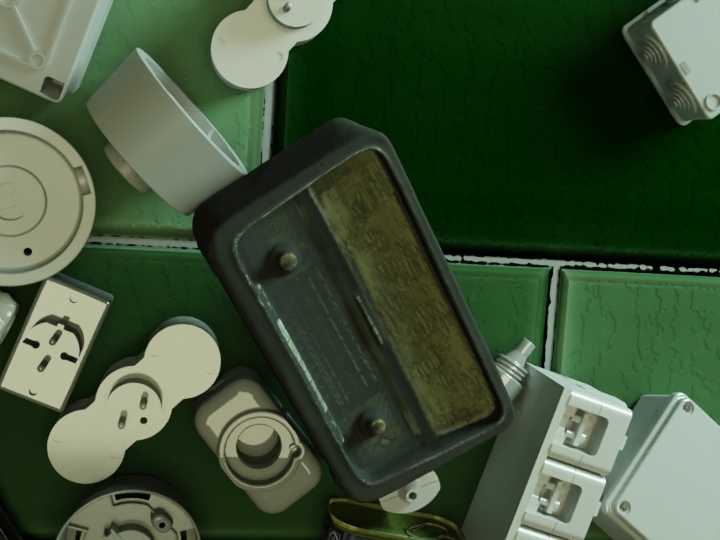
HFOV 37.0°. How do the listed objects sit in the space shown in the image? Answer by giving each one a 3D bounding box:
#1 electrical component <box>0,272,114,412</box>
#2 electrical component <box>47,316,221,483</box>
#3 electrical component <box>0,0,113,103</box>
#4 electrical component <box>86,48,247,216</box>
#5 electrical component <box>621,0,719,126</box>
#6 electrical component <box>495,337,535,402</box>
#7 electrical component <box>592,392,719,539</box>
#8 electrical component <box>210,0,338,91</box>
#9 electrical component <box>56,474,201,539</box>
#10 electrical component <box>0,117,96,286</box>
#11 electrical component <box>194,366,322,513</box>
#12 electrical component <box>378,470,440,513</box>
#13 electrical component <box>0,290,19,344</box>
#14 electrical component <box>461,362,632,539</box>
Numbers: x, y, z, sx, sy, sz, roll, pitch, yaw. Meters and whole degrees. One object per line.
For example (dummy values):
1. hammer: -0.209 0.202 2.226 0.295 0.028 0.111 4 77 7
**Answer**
1. electrical component: -0.205 0.050 0.719 0.047 0.076 0.083 24 92 -11
2. electrical component: -0.154 0.091 0.733 0.138 0.074 0.052 -42 101 -2
3. electrical component: -0.218 -0.180 0.688 0.109 0.056 0.108 24 109 -11
4. electrical component: -0.131 -0.084 0.703 0.060 0.108 0.108 -40 101 3
5. electrical component: 0.255 -0.165 0.782 0.100 0.048 0.099 -36 100 -4
6. electrical component: 0.106 0.077 0.793 0.035 0.035 0.061 38 88 -11
7. electrical component: 0.235 0.165 0.801 0.109 0.056 0.108 42 72 -11
8. electrical component: -0.044 -0.179 0.720 0.052 0.074 0.138 43 89 -11
9. electrical component: -0.161 0.192 0.748 0.099 0.064 0.099 -1 97 -9
10. electrical component: -0.230 -0.047 0.710 0.108 0.060 0.108 -3 100 -14
11. electrical component: -0.072 0.120 0.757 0.054 0.059 0.095 -37 101 -3
12. electrical component: 0.029 0.148 0.765 0.043 0.081 0.043 -1 97 -9
13. electrical component: -0.266 0.026 0.724 0.062 0.043 0.043 27 92 -10
14. electrical component: 0.134 0.154 0.778 0.062 0.089 0.150 20 93 -11
